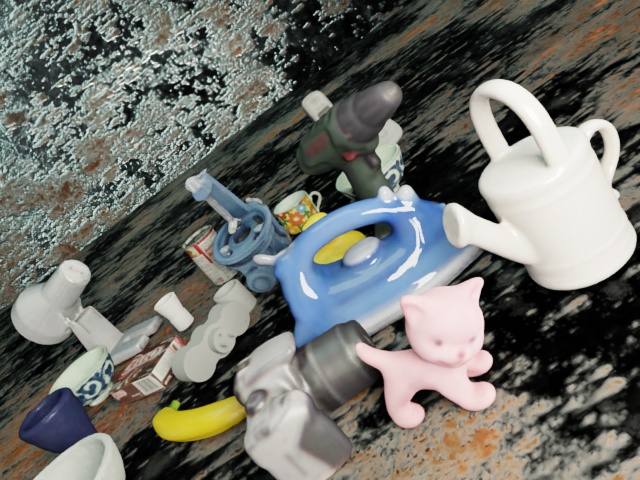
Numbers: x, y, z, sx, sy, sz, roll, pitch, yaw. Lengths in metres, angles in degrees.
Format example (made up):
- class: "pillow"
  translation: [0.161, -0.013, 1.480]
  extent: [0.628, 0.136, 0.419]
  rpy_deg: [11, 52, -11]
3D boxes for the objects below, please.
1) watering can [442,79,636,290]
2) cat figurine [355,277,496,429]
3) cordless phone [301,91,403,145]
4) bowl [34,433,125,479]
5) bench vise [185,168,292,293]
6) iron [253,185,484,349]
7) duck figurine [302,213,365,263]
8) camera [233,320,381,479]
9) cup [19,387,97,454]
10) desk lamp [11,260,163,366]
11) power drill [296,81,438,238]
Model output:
- class: "watering can"
  translation: [0.189, -0.052, 0.507]
  extent: [0.173, 0.194, 0.100]
  rpy_deg: [-47, 23, -24]
- class: "cat figurine"
  translation: [0.090, 0.087, 0.482]
  extent: [0.127, 0.118, 0.067]
  rpy_deg: [-26, 24, 27]
- class: "cordless phone"
  translation: [0.058, -0.222, 1.088]
  extent: [0.148, 0.185, 0.093]
  rpy_deg: [-49, 24, -27]
- class: "bowl"
  translation: [-0.286, 0.316, 0.667]
  extent: [0.167, 0.075, 0.167]
  rpy_deg: [-32, 21, 14]
- class: "bench vise"
  translation: [-0.147, -0.032, 0.971]
  extent: [0.121, 0.220, 0.207]
  rpy_deg: [-38, 21, 0]
- class: "iron"
  translation: [0.055, 0.012, 0.664]
  extent: [0.258, 0.142, 0.118]
  rpy_deg: [-33, 21, 11]
- class: "duck figurine"
  translation: [0.008, 0.003, 0.838]
  extent: [0.104, 0.086, 0.077]
  rpy_deg: [-39, 21, -4]
- class: "camera"
  translation: [-0.008, 0.139, 0.555]
  extent: [0.137, 0.101, 0.143]
  rpy_deg: [-35, 21, 6]
- class: "cup"
  translation: [-0.393, 0.288, 0.869]
  extent: [0.117, 0.095, 0.092]
  rpy_deg: [-19, 28, 40]
- class: "desk lamp"
  translation: [-0.454, 0.145, 1.101]
  extent: [0.203, 0.214, 0.118]
  rpy_deg: [-27, 23, 24]
- class: "power drill"
  translation: [0.071, -0.098, 0.774]
  extent: [0.228, 0.209, 0.076]
  rpy_deg: [-7, 36, 53]
